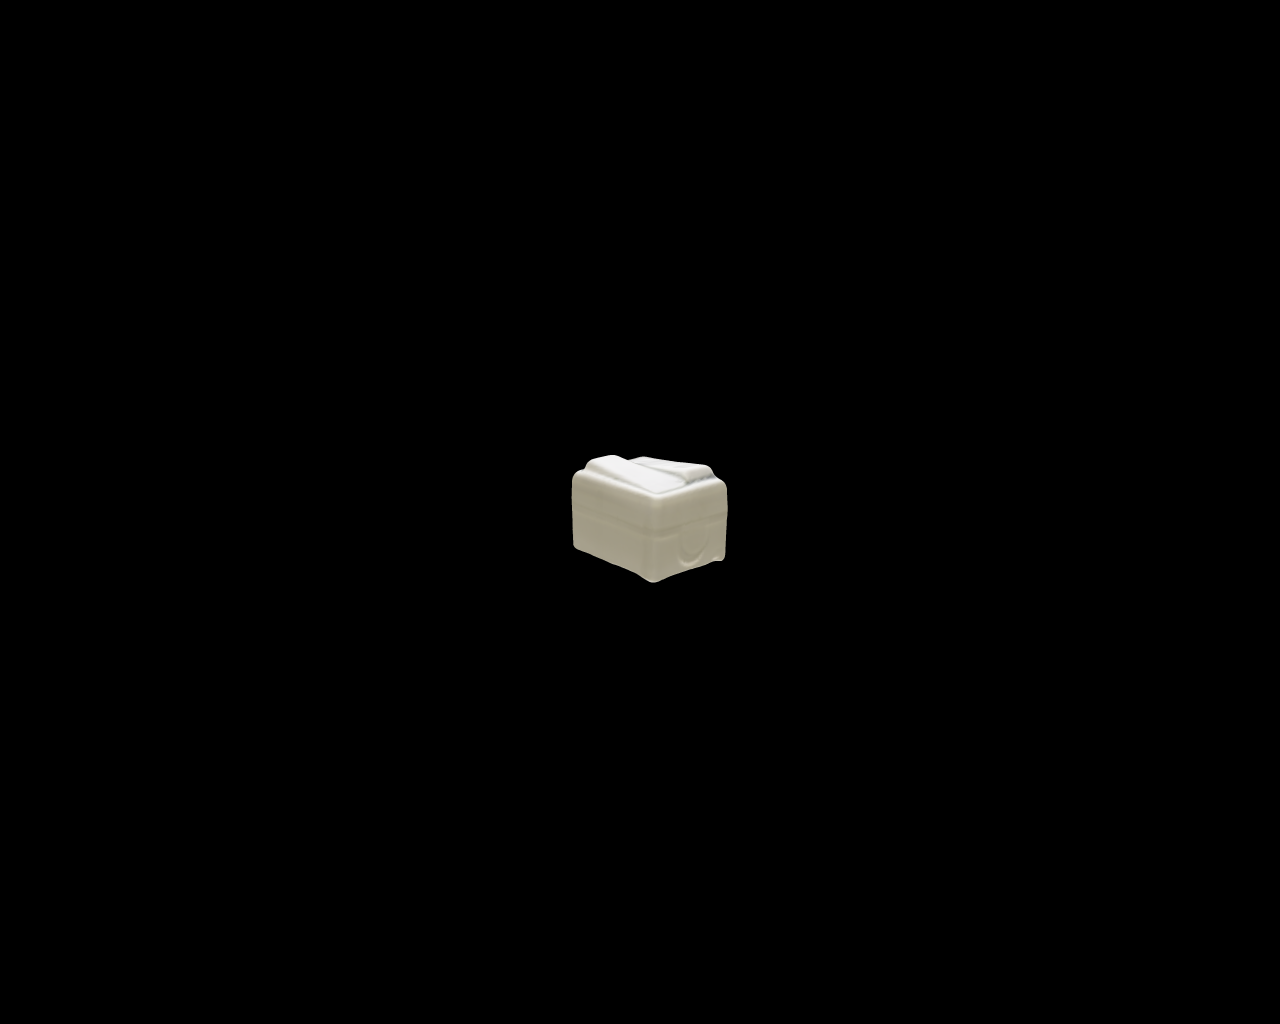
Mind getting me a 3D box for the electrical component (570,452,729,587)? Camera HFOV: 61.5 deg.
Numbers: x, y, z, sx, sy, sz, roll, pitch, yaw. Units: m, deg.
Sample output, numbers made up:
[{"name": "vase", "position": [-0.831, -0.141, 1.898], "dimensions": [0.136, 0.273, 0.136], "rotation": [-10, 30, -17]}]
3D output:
[{"name": "electrical component", "position": [0.001, -0.003, 0.650], "dimensions": [0.062, 0.061, 0.096], "rotation": [-14, 22, -38]}]
